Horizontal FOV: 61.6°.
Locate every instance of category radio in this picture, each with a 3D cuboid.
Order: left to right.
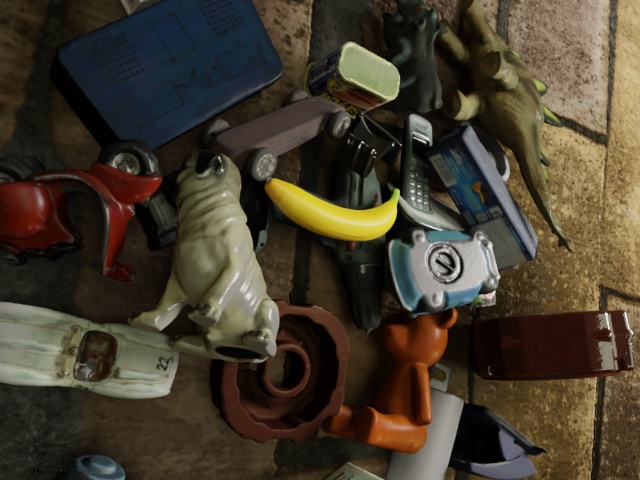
[{"bbox_3d":[-0.160,-0.189,0.601,0.229,0.073,0.131,-38,106,-26],"label":"radio"}]

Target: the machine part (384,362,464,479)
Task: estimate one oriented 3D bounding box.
[{"bbox_3d":[0.140,0.290,0.738,0.079,0.079,0.243,29,71,-26],"label":"machine part"}]

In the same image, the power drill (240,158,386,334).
[{"bbox_3d":[-0.001,-0.002,0.676,0.207,0.086,0.232,8,80,-26],"label":"power drill"}]

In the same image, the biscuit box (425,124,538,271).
[{"bbox_3d":[0.225,-0.058,0.742,0.202,0.059,0.063,56,38,-11],"label":"biscuit box"}]

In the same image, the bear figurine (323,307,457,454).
[{"bbox_3d":[0.100,0.169,0.701,0.132,0.120,0.196,21,74,-25],"label":"bear figurine"}]

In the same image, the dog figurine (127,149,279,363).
[{"bbox_3d":[-0.094,0.019,0.563,0.172,0.121,0.190,59,33,-54],"label":"dog figurine"}]

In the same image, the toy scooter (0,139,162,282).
[{"bbox_3d":[-0.240,-0.019,0.516,0.184,0.075,0.135,-9,98,-5],"label":"toy scooter"}]

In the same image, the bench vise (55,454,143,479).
[{"bbox_3d":[-0.196,0.330,0.509,0.240,0.129,0.223,23,73,-20],"label":"bench vise"}]

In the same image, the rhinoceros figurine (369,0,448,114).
[{"bbox_3d":[0.126,-0.271,0.756,0.073,0.112,0.190,-7,91,-28],"label":"rhinoceros figurine"}]

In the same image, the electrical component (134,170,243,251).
[{"bbox_3d":[-0.151,-0.045,0.607,0.119,0.048,0.074,-34,104,-29],"label":"electrical component"}]

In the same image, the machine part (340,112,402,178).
[{"bbox_3d":[0.064,-0.123,0.689,0.084,0.039,0.139,46,31,-2],"label":"machine part"}]

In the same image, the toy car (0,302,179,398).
[{"bbox_3d":[-0.241,0.112,0.536,0.201,0.056,0.073,18,77,-29],"label":"toy car"}]

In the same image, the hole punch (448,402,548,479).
[{"bbox_3d":[0.234,0.300,0.767,0.116,0.142,0.092,35,67,-9],"label":"hole punch"}]

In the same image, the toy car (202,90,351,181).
[{"bbox_3d":[-0.046,-0.127,0.646,0.202,0.089,0.053,-34,143,-41],"label":"toy car"}]

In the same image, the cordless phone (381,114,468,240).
[{"bbox_3d":[0.161,-0.080,0.780,0.146,0.089,0.184,15,74,-29],"label":"cordless phone"}]

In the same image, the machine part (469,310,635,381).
[{"bbox_3d":[0.320,0.151,0.765,0.201,0.202,0.087,36,50,-72],"label":"machine part"}]

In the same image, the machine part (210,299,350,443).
[{"bbox_3d":[-0.048,0.155,0.649,0.179,0.056,0.179,2,85,-30],"label":"machine part"}]

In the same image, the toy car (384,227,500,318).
[{"bbox_3d":[0.149,0.040,0.709,0.162,0.103,0.109,-10,80,-22],"label":"toy car"}]

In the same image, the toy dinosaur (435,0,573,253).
[{"bbox_3d":[0.282,-0.207,0.809,0.198,0.105,0.471,17,58,-35],"label":"toy dinosaur"}]
